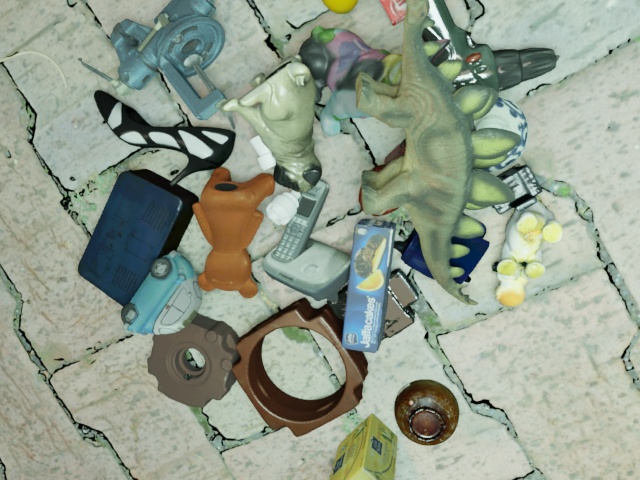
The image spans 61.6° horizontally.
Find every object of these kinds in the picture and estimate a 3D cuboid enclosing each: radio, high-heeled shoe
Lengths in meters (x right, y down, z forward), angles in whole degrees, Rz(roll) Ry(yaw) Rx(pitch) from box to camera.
[{"bbox_3d":[-0.327,-0.006,0.960,0.131,0.073,0.229,30,102,6],"label":"radio"},{"bbox_3d":[-0.264,-0.204,0.913,0.145,0.086,0.249,-43,87,2],"label":"high-heeled shoe"}]

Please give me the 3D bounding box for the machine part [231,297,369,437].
[{"bbox_3d":[-0.033,0.218,0.935,0.201,0.087,0.201,-33,91,14],"label":"machine part"}]

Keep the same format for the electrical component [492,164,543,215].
[{"bbox_3d":[0.286,-0.074,0.802,0.075,0.119,0.047,-31,94,17],"label":"electrical component"}]

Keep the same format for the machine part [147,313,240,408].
[{"bbox_3d":[-0.232,0.220,0.990,0.180,0.056,0.179,2,101,12],"label":"machine part"}]

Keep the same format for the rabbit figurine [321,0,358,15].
[{"bbox_3d":[0.026,-0.422,0.788,0.122,0.162,0.173,-11,116,1],"label":"rabbit figurine"}]

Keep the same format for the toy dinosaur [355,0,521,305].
[{"bbox_3d":[0.150,-0.082,0.704,0.199,0.105,0.470,-3,130,9],"label":"toy dinosaur"}]

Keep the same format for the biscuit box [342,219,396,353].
[{"bbox_3d":[0.076,0.072,0.839,0.059,0.063,0.202,7,101,11],"label":"biscuit box"}]

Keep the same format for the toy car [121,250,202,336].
[{"bbox_3d":[-0.260,0.105,0.925,0.103,0.109,0.161,29,73,6],"label":"toy car"}]

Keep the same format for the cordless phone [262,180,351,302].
[{"bbox_3d":[-0.002,-0.003,0.879,0.147,0.088,0.184,21,90,40],"label":"cordless phone"}]

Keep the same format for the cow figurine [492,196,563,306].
[{"bbox_3d":[0.310,0.018,0.837,0.068,0.098,0.167,14,122,3],"label":"cow figurine"}]

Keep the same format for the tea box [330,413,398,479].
[{"bbox_3d":[0.073,0.381,0.900,0.068,0.169,0.098,42,103,0],"label":"tea box"}]

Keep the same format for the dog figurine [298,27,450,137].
[{"bbox_3d":[0.075,-0.245,0.761,0.219,0.108,0.191,-16,101,58],"label":"dog figurine"}]

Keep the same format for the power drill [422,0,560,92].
[{"bbox_3d":[0.209,-0.304,0.785,0.232,0.086,0.207,-18,118,18],"label":"power drill"}]

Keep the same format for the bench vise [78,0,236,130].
[{"bbox_3d":[-0.229,-0.275,0.859,0.223,0.128,0.241,-38,77,2],"label":"bench vise"}]

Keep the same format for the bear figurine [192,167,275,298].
[{"bbox_3d":[-0.145,-0.009,0.916,0.120,0.132,0.195,6,119,11],"label":"bear figurine"}]

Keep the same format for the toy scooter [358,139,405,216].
[{"bbox_3d":[0.126,-0.103,0.820,0.075,0.135,0.184,44,106,-1],"label":"toy scooter"}]

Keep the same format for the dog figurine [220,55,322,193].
[{"bbox_3d":[-0.032,-0.162,0.805,0.121,0.172,0.190,-46,113,-19],"label":"dog figurine"}]

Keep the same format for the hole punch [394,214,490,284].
[{"bbox_3d":[0.197,0.012,0.853,0.142,0.092,0.115,26,108,2],"label":"hole punch"}]

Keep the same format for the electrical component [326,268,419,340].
[{"bbox_3d":[0.096,0.106,0.904,0.134,0.058,0.115,-37,93,15],"label":"electrical component"}]
